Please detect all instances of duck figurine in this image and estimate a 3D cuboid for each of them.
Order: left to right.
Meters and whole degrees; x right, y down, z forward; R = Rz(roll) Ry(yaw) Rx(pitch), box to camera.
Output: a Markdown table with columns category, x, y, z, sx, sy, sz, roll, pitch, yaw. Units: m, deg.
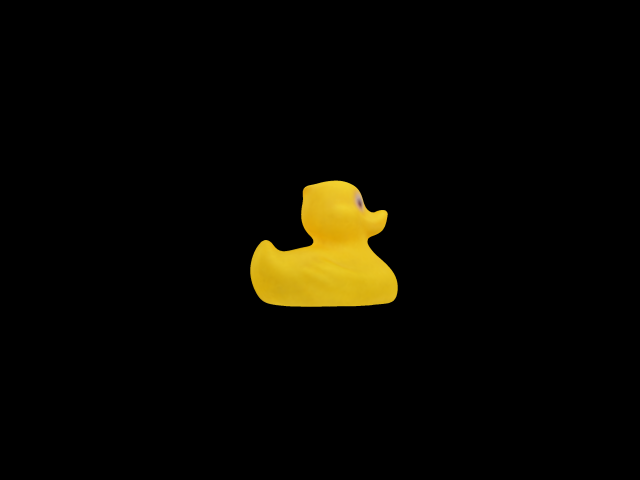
| category | x | y | z | sx | sy | sz | roll | pitch | yaw |
| --- | --- | --- | --- | --- | --- | --- | --- | --- | --- |
| duck figurine | 0.004 | 0.001 | 0.400 | 0.105 | 0.086 | 0.077 | 0 | 0 | -17 |
